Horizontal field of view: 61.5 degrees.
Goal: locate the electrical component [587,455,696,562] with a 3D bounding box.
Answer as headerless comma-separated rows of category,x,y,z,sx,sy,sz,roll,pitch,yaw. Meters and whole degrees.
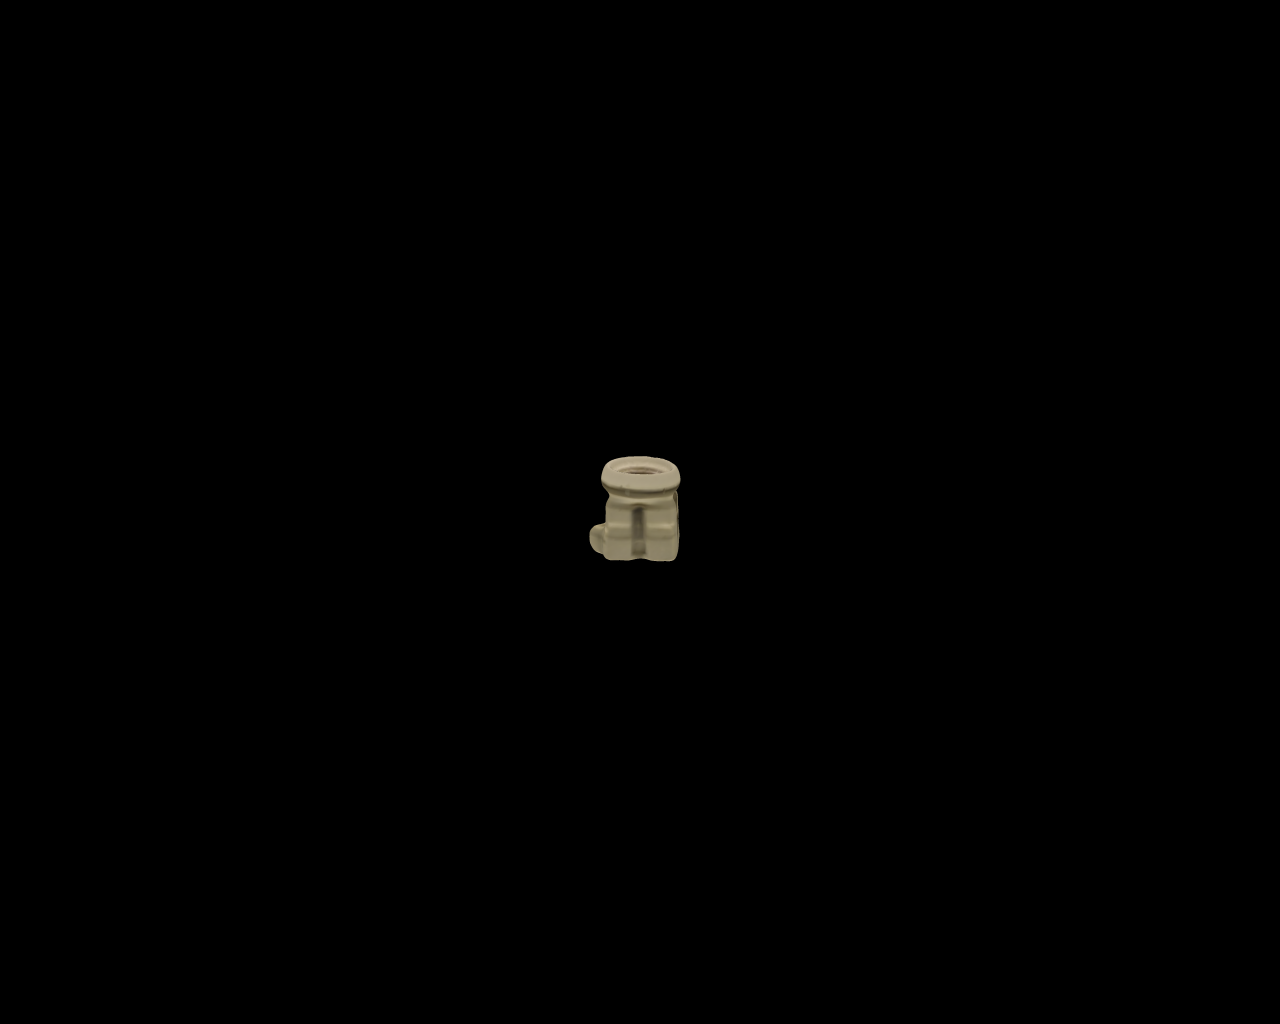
electrical component,0.001,-0.003,0.650,0.066,0.055,0.048,1,20,2
